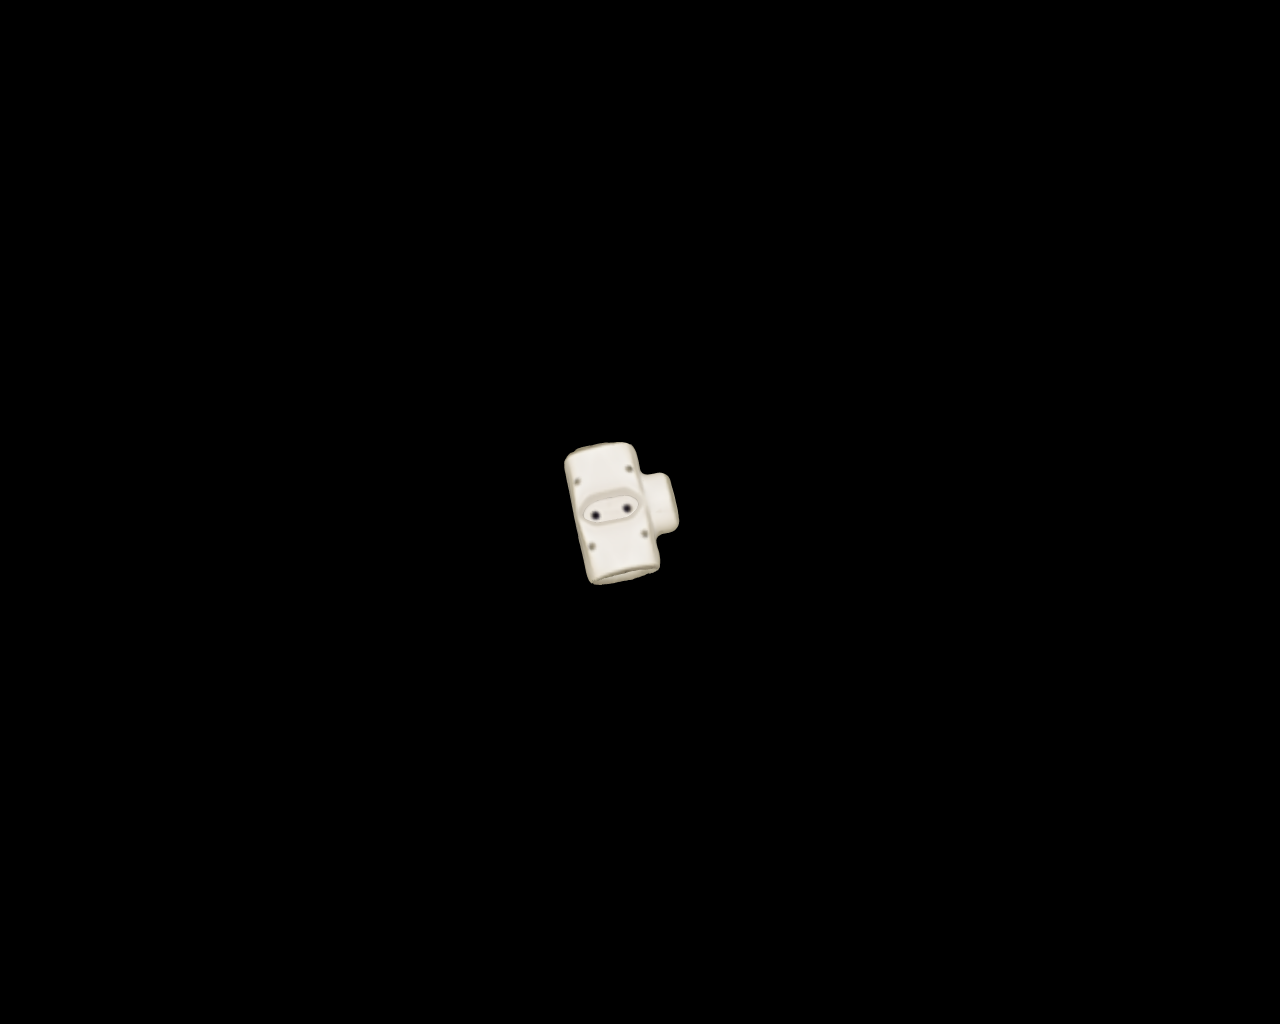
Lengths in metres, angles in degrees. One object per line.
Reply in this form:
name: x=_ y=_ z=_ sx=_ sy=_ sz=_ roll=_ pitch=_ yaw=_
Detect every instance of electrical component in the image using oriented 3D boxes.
electrical component: x=0.001 y=-0.003 z=0.650 sx=0.079 sy=0.077 sz=0.043 roll=-11 pitch=-11 yaw=-2
